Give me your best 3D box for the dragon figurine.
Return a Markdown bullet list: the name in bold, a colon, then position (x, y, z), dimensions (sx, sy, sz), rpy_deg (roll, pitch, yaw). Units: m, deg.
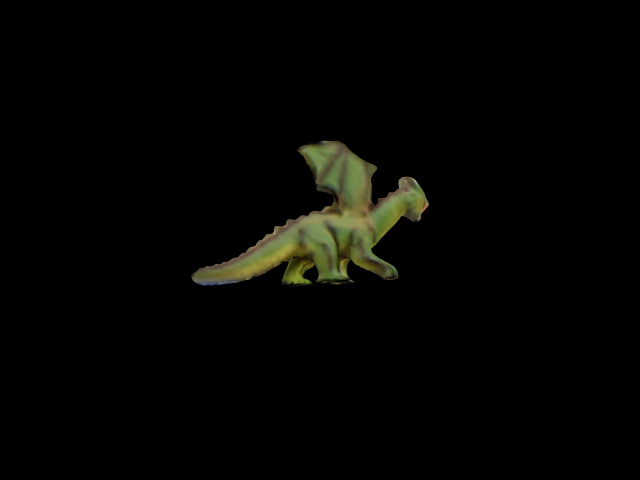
- **dragon figurine**: position (0.003, -0.043, 0.850), dimensions (0.410, 0.244, 0.121), rpy_deg (2, -7, -18)
